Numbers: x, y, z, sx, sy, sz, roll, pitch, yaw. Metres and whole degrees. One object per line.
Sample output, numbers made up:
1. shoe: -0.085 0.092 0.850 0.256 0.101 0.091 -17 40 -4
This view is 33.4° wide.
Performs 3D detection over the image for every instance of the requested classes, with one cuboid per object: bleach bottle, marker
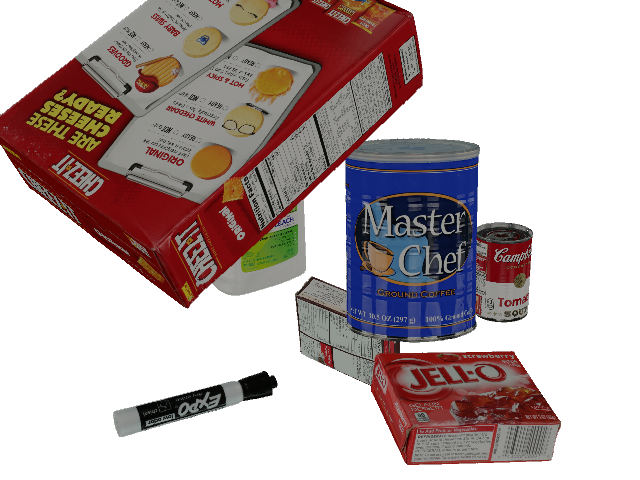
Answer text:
1. bleach bottle: -0.068 -0.076 1.036 0.102 0.251 0.068 -17 30 -25
2. marker: -0.088 0.117 0.769 0.121 0.020 0.020 -13 5 -21

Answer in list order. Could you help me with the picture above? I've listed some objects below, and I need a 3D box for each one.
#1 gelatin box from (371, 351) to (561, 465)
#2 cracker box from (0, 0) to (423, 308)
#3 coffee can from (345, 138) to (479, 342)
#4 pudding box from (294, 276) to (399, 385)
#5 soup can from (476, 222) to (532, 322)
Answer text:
1. gelatin box: 0.080 0.093 0.605 0.089 0.030 0.073 1 26 -13
2. cracker box: -0.066 -0.083 0.660 0.164 0.213 0.072 33 -22 33
3. coffee can: 0.069 -0.003 0.819 0.103 0.140 0.103 -1 11 0
4. pudding box: 0.029 0.098 1.125 0.114 0.090 0.039 20 44 27
5. soup can: 0.213 0.037 1.258 0.068 0.102 0.068 0 19 0
